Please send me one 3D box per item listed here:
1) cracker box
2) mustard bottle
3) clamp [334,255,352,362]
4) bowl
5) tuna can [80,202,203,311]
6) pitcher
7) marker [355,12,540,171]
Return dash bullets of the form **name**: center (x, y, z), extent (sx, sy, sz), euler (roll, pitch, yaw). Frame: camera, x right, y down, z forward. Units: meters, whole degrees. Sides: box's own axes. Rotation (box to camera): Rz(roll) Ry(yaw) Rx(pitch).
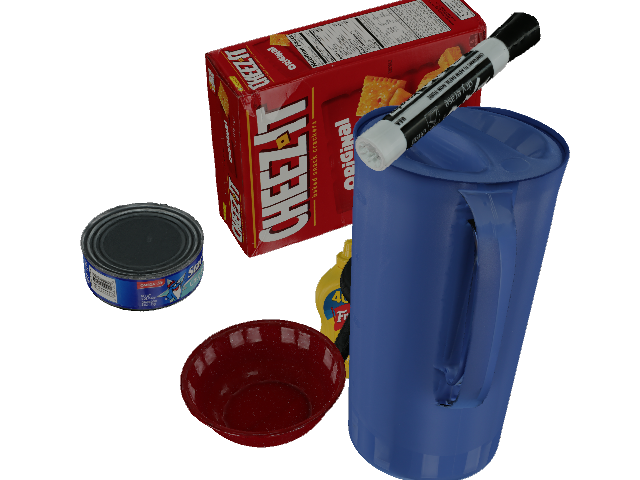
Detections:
- **cracker box**: center (0.024, -0.092, 0.854), extent (0.213, 0.164, 0.072), euler (-19, 46, -19)
- **mustard bottle**: center (0.041, 0.090, 1.444), extent (0.096, 0.192, 0.058), euler (-2, 20, -6)
- **clamp**: center (0.075, 0.067, 1.191), extent (0.120, 0.171, 0.039), euler (4, -43, -2)
- **bowl**: center (-0.054, 0.150, 1.048), extent (0.162, 0.055, 0.162), euler (-3, 37, 2)
- **tuna can**: center (-0.125, 0.011, 0.757), extent (0.086, 0.034, 0.086), euler (2, 38, -2)
- **pitcher**: center (0.081, 0.043, 0.700), extent (0.145, 0.243, 0.149), euler (21, 32, 31)
- **marker**: center (0.063, -0.073, 0.504), extent (0.121, 0.020, 0.020), euler (-40, 20, -26)
